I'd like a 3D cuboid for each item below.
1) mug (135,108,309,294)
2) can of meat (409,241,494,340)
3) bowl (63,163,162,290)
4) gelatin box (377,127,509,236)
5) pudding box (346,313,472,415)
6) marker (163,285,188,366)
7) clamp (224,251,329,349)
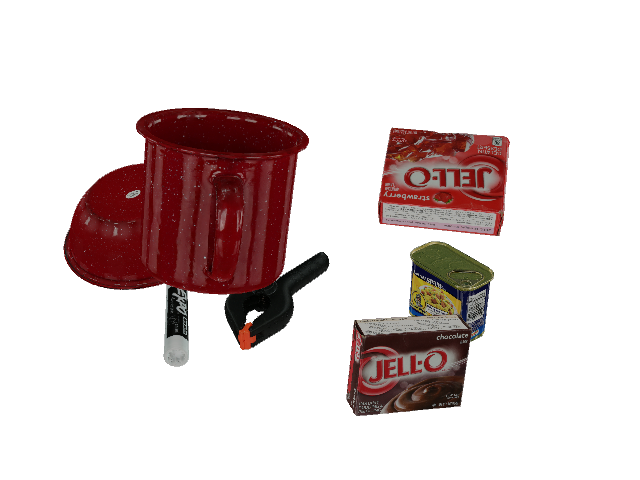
[{"bbox_3d":[-0.054,-0.017,0.576,0.093,0.081,0.117,2,21,-14],"label":"mug"},{"bbox_3d":[0.151,0.062,1.257,0.057,0.084,0.102,-23,39,-34],"label":"can of meat"},{"bbox_3d":[-0.176,-0.026,1.034,0.162,0.055,0.162,-5,41,4],"label":"bowl"},{"bbox_3d":[0.090,-0.044,0.774,0.089,0.073,0.030,6,-37,8],"label":"gelatin box"},{"bbox_3d":[0.085,0.119,1.035,0.113,0.090,0.039,-4,28,-16],"label":"pudding box"},{"bbox_3d":[-0.113,0.053,0.841,0.020,0.020,0.121,0,34,-7],"label":"marker"},{"bbox_3d":[-0.054,0.061,1.246,0.120,0.039,0.171,-3,40,9],"label":"clamp"}]
